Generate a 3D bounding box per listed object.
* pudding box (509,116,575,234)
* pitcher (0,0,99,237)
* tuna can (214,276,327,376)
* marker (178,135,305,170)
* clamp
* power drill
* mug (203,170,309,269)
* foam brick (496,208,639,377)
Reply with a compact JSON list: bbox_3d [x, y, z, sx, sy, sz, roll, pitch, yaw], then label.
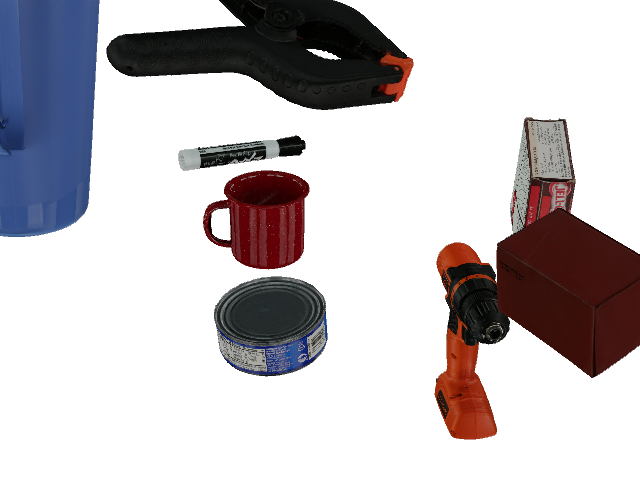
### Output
[{"bbox_3d":[0.179,-0.036,0.861,0.039,0.090,0.113,5,32,3],"label":"pudding box"},{"bbox_3d":[-0.232,-0.125,0.802,0.145,0.243,0.148,26,33,35],"label":"pitcher"},{"bbox_3d":[-0.037,0.066,0.819,0.086,0.034,0.086,-4,33,2],"label":"tuna can"},{"bbox_3d":[-0.070,-0.081,0.979,0.121,0.020,0.020,-10,4,-23],"label":"marker"},{"bbox_3d":[-0.035,-0.114,0.620,0.171,0.120,0.039,24,-31,9],"label":"clamp"},{"bbox_3d":[0.162,0.116,1.144,0.057,0.188,0.184,-1,24,-3],"label":"power drill"},{"bbox_3d":[-0.070,-0.020,1.171,0.117,0.081,0.093,-6,29,-12],"label":"mug"},{"bbox_3d":[0.143,0.027,0.598,0.051,0.053,0.078,-27,41,-23],"label":"foam brick"}]
